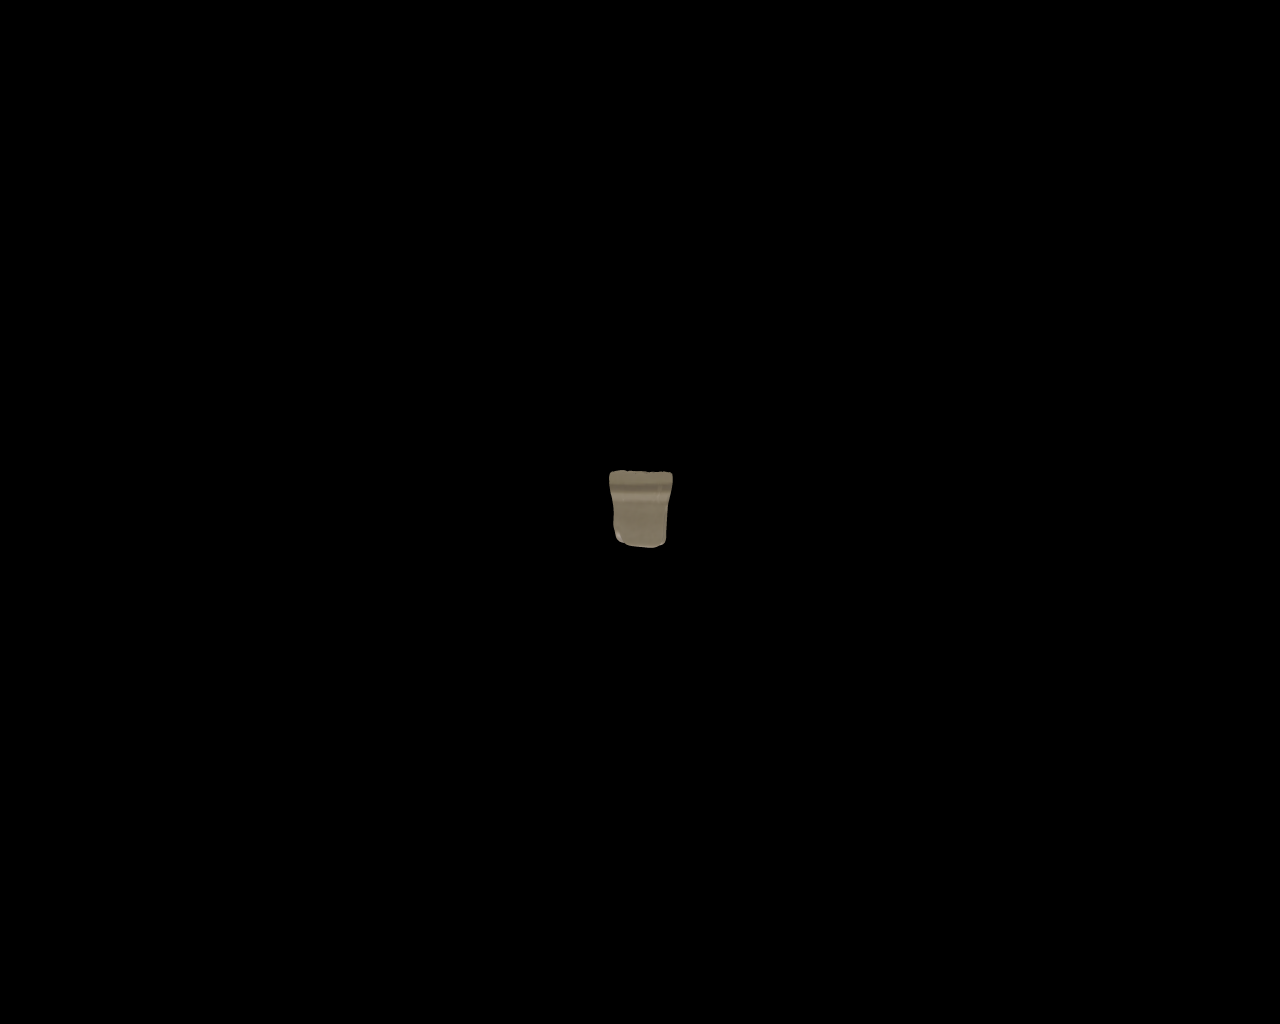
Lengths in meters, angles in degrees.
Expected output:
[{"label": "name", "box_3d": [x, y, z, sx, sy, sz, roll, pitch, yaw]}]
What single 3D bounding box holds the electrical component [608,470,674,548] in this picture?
[{"label": "electrical component", "box_3d": [0.001, -0.003, 0.650, 0.040, 0.046, 0.040, 0, 2, 0]}]
